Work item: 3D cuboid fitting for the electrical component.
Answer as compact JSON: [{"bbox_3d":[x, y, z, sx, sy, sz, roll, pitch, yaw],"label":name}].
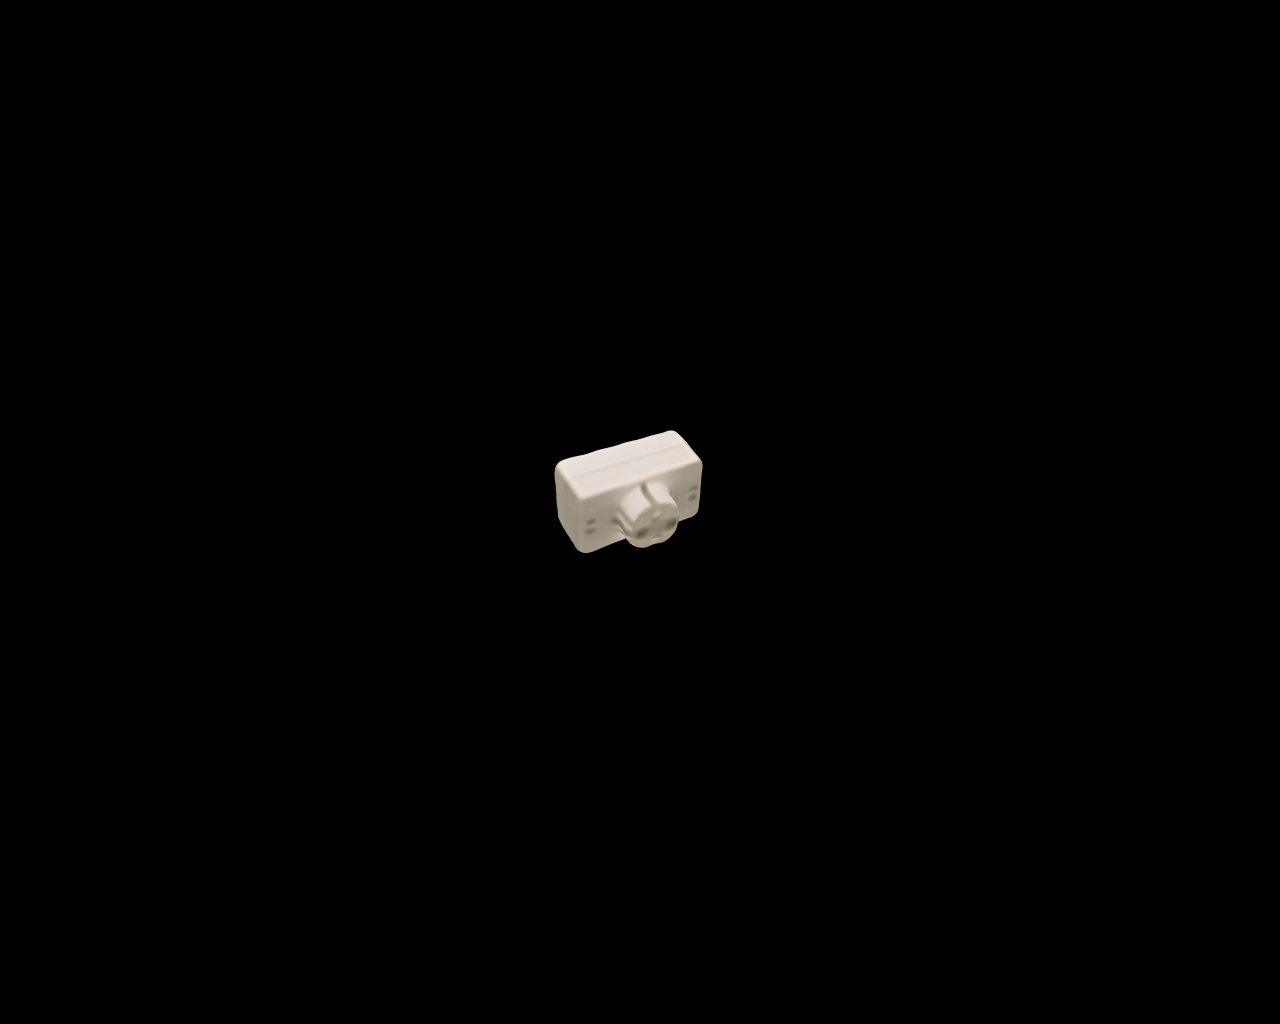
[{"bbox_3d":[0.001,-0.003,0.650,0.083,0.047,0.076,-18,44,-19],"label":"electrical component"}]
